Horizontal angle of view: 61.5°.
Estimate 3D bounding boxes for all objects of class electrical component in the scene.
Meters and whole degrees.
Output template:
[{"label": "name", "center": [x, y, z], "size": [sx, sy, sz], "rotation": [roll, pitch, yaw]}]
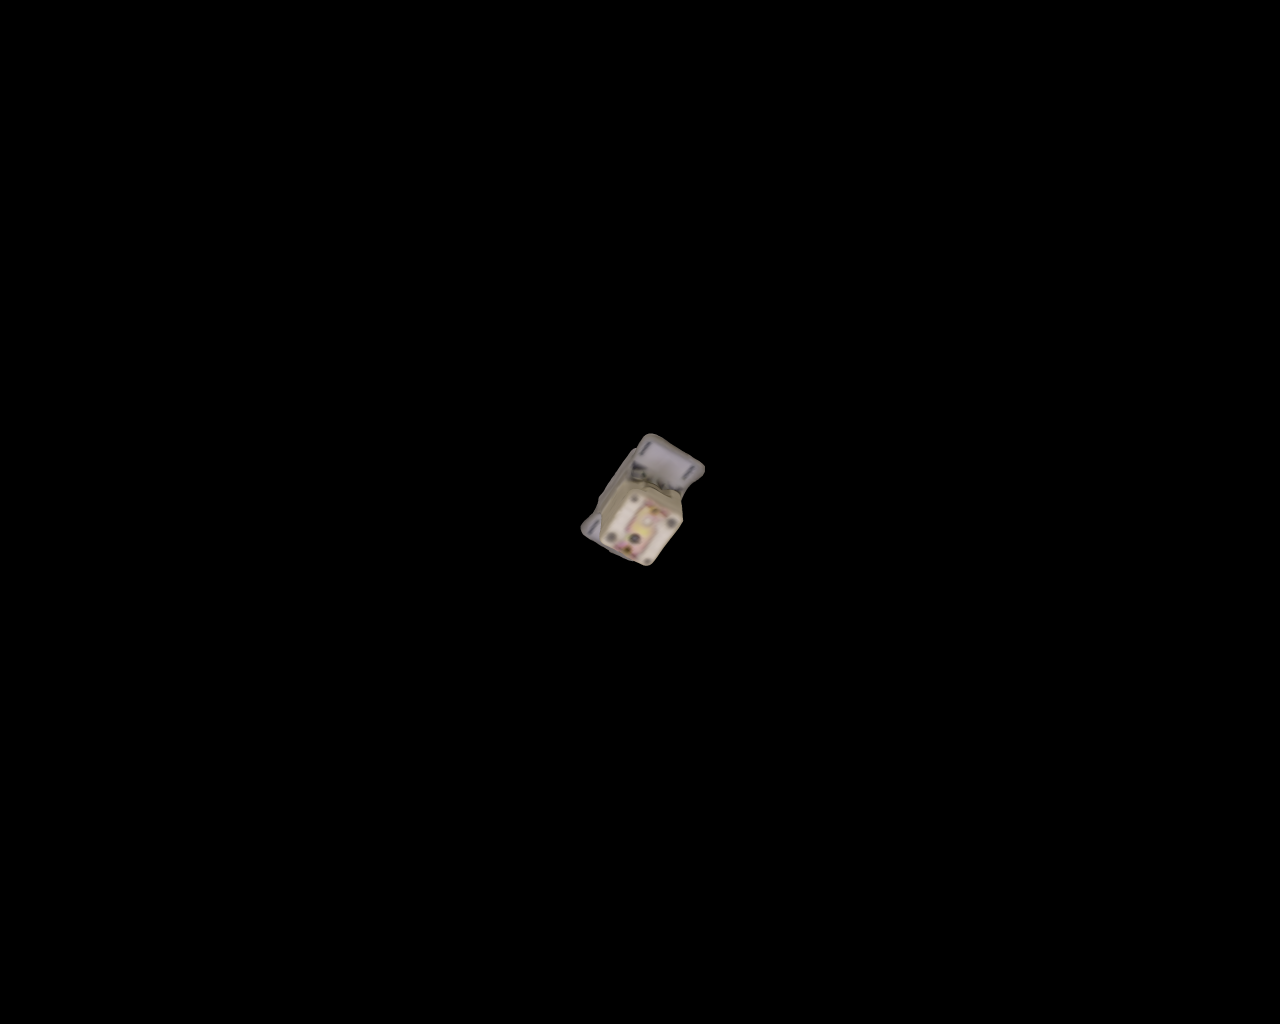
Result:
[{"label": "electrical component", "center": [0.001, -0.003, 0.650], "size": [0.042, 0.081, 0.064], "rotation": [29, 24, -14]}]
